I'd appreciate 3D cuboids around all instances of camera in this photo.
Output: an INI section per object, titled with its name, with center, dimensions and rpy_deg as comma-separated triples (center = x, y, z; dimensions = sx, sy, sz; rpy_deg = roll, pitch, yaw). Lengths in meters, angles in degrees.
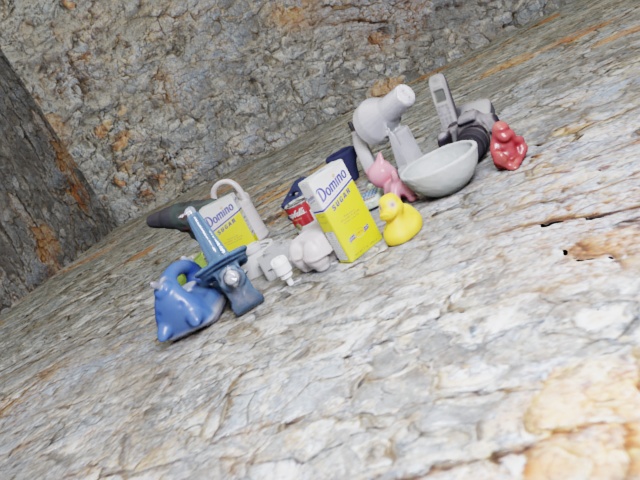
[camera]
center = 0.325, -0.225, 1.280
dimensions = 0.142, 0.101, 0.137
rpy_deg = -18, 19, 33

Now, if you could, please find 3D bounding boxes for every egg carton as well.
[egg carton]
center = 0.011, 0.004, 1.152
dimensions = 0.151, 0.069, 0.107
rpy_deg = -39, 19, -34

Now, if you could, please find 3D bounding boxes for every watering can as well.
[watering can]
center = -0.231, -0.080, 1.589
dimensions = 0.101, 0.194, 0.172
rpy_deg = -29, 16, -2

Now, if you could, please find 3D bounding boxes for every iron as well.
[iron]
center = -0.277, 0.101, 1.199
dimensions = 0.118, 0.141, 0.258
rpy_deg = -25, 16, 12

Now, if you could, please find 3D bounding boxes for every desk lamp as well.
[desk lamp]
center = 0.201, -0.274, 1.432
dimensions = 0.118, 0.214, 0.202
rpy_deg = -38, 19, -30

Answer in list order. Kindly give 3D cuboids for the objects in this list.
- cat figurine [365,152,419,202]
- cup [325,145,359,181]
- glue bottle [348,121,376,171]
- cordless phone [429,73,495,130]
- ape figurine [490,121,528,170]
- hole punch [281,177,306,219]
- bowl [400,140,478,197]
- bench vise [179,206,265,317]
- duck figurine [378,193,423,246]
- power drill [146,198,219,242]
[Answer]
[cat figurine]
center = 0.149, -0.134, 1.259
dimensions = 0.067, 0.118, 0.127
rpy_deg = -30, 16, -6
[cup]
center = 0.087, -0.221, 1.677
dimensions = 0.117, 0.095, 0.091
rpy_deg = -27, 16, 3
[glue bottle]
center = 0.117, -0.245, 1.555
dimensions = 0.037, 0.173, 0.078
rpy_deg = -24, 17, 16
[cordless phone]
center = 0.348, -0.335, 1.426
dimensions = 0.147, 0.185, 0.094
rpy_deg = -10, 24, 47
[ape figurine]
center = 0.362, -0.188, 1.119
dimensions = 0.078, 0.092, 0.076
rpy_deg = -29, 16, -1
[hole punch]
center = -0.056, -0.116, 1.596
dimensions = 0.101, 0.091, 0.108
rpy_deg = -37, 18, -28
[bowl]
center = 0.253, -0.134, 1.167
dimensions = 0.167, 0.075, 0.167
rpy_deg = -26, 16, 8
[bench vise]
center = -0.190, 0.029, 1.133
dimensions = 0.122, 0.220, 0.206
rpy_deg = -37, 18, -27
[duck figurine]
center = 0.142, -0.049, 1.065
dimensions = 0.077, 0.086, 0.105
rpy_deg = -17, 20, 35
[power drill]
center = -0.314, -0.008, 1.479
dimensions = 0.229, 0.209, 0.076
rpy_deg = -22, 17, 22
